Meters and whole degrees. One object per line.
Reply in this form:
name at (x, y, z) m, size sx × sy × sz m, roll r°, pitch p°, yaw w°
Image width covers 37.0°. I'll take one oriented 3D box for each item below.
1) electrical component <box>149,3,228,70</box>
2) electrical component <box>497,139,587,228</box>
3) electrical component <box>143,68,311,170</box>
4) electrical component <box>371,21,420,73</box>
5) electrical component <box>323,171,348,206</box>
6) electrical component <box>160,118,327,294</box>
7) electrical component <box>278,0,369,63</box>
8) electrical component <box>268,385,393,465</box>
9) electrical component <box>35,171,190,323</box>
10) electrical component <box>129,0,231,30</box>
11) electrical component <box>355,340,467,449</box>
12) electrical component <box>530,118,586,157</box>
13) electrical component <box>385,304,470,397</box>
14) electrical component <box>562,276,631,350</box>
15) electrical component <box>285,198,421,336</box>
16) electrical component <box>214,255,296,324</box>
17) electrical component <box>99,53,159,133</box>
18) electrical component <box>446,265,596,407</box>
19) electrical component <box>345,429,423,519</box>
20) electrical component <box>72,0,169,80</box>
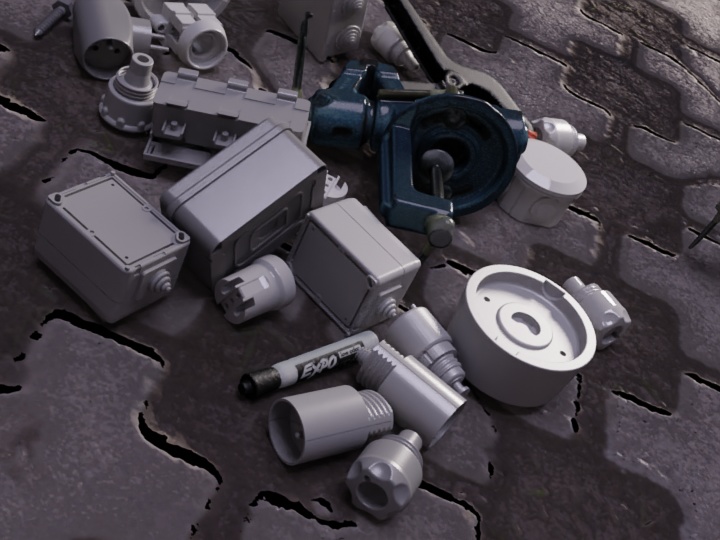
electrical component at (-0.152, -0.215, 0.985) m, size 0.066 × 0.048 × 0.055 m, roll -8°, pitch 42°, yaw -36°
electrical component at (0.168, -0.083, 1.015) m, size 0.080 × 0.051 × 0.080 m, roll 16°, pitch 39°, yaw -14°
electrical component at (-0.103, -0.114, 0.861) m, size 0.121 × 0.063 × 0.078 m, roll 11°, pitch 48°, yaw -2°
electrical component at (0.040, -0.229, 1.122) m, size 0.035 × 0.035 × 0.061 m, roll -16°, pitch 56°, yaw -41°
electrical component at (-0.034, -0.053, 0.867) m, size 0.040 × 0.046 × 0.040 m, roll 16°, pitch 40°, yaw -14°
electrical component at (-0.085, -0.047, 0.779) m, size 0.113 × 0.078 × 0.057 m, roll -39°, pitch 73°, yaw -22°
electrical component at (-0.035, -0.272, 1.076) m, size 0.048 × 0.099 × 0.099 m, roll -21°, pitch 57°, yaw -28°
electrical component at (-0.015, 0.099, 0.708) m, size 0.081 × 0.043 × 0.043 m, roll -7°, pitch 49°, yaw -36°
electrical component at (-0.165, -0.009, 0.729) m, size 0.096 × 0.061 × 0.062 m, roll 40°, pitch 40°, yaw 16°
electrical component at (-0.175, -0.282, 1.003) m, size 0.108 × 0.108 × 0.060 m, roll -9°, pitch 44°, yaw -37°
electrical component at (0.030, 0.082, 0.752) m, size 0.081 × 0.043 × 0.043 m, roll 39°, pitch 39°, yaw 15°
electrical component at (0.203, -0.132, 1.098) m, size 0.062 × 0.043 × 0.043 m, roll 0°, pitch 45°, yaw -32°
electrical component at (0.052, 0.063, 0.790) m, size 0.040 × 0.040 × 0.078 m, roll -15°, pitch 54°, yaw -41°
electrical component at (0.194, 0.033, 0.905) m, size 0.043 × 0.043 × 0.062 m, roll -6°, pitch 47°, yaw -35°
electrical component at (0.000, 0.000, 0.814) m, size 0.096 × 0.061 × 0.061 m, roll 45°, pitch 41°, yaw 21°
electrical component at (-0.076, 0.015, 0.772) m, size 0.046 × 0.040 × 0.040 m, roll -25°, pitch 61°, yaw -39°
electrical component at (-0.183, -0.146, 0.874) m, size 0.048 × 0.062 × 0.048 m, roll 16°, pitch 40°, yaw -14°
electrical component at (0.117, 0.055, 0.820) m, size 0.108 × 0.060 × 0.108 m, roll 16°, pitch 39°, yaw -14°
electrical component at (0.021, 0.127, 0.696) m, size 0.043 × 0.043 × 0.062 m, roll 34°, pitch 37°, yaw 8°
electrical component at (-0.207, -0.203, 0.939) m, size 0.079 × 0.044 × 0.077 m, roll 4°, pitch 44°, yaw -27°
